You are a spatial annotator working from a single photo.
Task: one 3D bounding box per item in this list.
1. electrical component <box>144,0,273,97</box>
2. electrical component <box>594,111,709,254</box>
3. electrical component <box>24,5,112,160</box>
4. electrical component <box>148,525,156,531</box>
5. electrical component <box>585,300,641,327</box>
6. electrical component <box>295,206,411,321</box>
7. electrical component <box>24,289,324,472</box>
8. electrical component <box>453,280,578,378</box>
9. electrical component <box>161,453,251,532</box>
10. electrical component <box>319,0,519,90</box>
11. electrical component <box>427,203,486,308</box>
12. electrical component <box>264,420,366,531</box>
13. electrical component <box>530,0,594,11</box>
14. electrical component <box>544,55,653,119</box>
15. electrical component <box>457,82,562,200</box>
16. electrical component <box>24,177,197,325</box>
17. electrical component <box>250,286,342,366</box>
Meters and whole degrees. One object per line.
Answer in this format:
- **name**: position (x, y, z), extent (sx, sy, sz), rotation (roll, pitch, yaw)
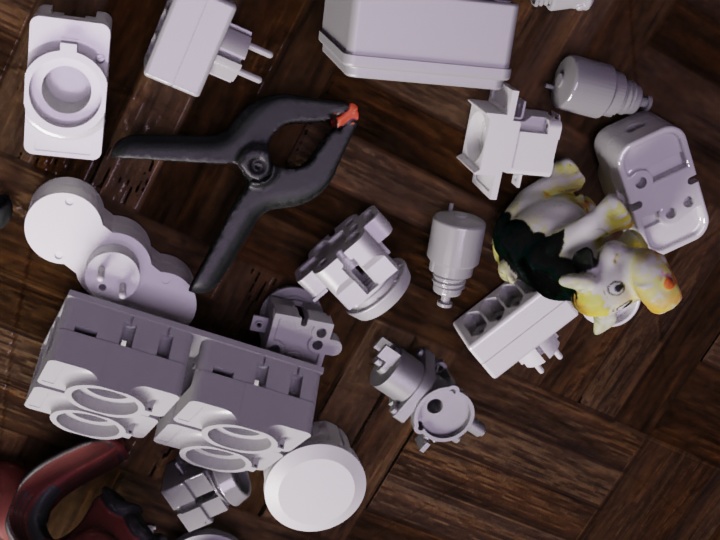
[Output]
- **electrical component**: position (-0.097, -0.149, 0.718), extent (0.077, 0.047, 0.065), rotation (21, 107, -19)
- **electrical component**: position (0.216, -0.067, 0.808), extent (0.054, 0.059, 0.095), rotation (-25, 115, 0)
- **electrical component**: position (-0.191, -0.122, 0.706), extent (0.050, 0.055, 0.089), rotation (5, 111, -13)
- **electrical component**: position (-0.194, 0.248, 0.857), extent (0.061, 0.061, 0.096), rotation (1, 112, -12)
- **electrical component**: position (0.188, 0.014, 0.838), extent (0.048, 0.055, 0.066), rotation (-13, 114, -6)
- **electrical component**: position (0.000, 0.000, 0.795), extent (0.078, 0.058, 0.057), rotation (-40, 111, 7)
- **electrical component**: position (-0.135, 0.088, 0.772), extent (0.186, 0.060, 0.105), rotation (19, 149, -18)
- **electrical component**: position (0.132, 0.051, 0.847), extent (0.083, 0.047, 0.075), rotation (-38, 115, 5)
- **electrical component**: position (-0.120, 0.169, 0.848), extent (0.055, 0.048, 0.066), rotation (-24, 115, 8)
- **electrical component**: position (0.035, -0.159, 0.707), extent (0.109, 0.108, 0.056), rotation (3, 110, -12)
- **electrical component**: position (0.070, -0.009, 0.814), extent (0.040, 0.040, 0.078), rotation (3, 112, -13)
- **electrical component**: position (-0.038, 0.163, 0.858), extent (0.080, 0.051, 0.080), rotation (-4, 113, -10)
- **electrical component**: position (0.131, -0.201, 0.745), extent (0.062, 0.048, 0.048), rotation (-8, 114, 0)
- **electrical component**: position (0.177, -0.130, 0.784), extent (0.078, 0.040, 0.040), rotation (11, 110, -16)
- **electrical component**: position (0.110, -0.095, 0.786), extent (0.064, 0.042, 0.081), rotation (3, 112, -16)
- **electrical component**: position (-0.172, -0.002, 0.750), extent (0.052, 0.073, 0.138), rotation (-44, 113, 8)
- **electrical component**: position (-0.050, 0.041, 0.802), extent (0.066, 0.055, 0.048), rotation (12, 109, -16)
